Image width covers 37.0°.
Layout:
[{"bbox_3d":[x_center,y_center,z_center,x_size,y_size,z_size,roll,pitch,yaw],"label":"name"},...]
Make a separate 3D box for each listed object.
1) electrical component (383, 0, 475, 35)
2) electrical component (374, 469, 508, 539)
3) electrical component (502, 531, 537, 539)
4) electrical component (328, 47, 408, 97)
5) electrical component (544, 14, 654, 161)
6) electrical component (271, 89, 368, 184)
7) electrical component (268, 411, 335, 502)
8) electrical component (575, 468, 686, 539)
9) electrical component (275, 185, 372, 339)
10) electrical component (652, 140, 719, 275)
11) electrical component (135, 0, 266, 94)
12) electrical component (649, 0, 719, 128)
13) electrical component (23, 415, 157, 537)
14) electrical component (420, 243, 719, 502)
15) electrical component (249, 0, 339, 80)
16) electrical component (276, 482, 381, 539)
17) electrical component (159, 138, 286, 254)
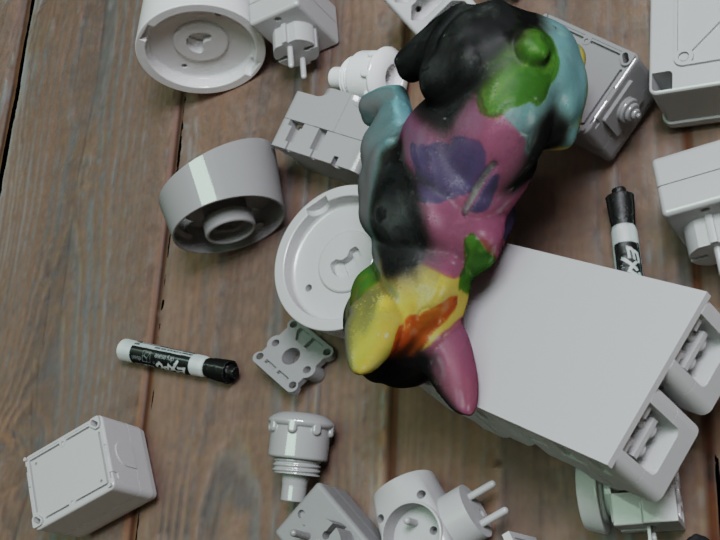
[{"bbox_3d":[0.054,-0.200,0.817,0.047,0.083,0.075,-43,17,10],"label":"electrical component"},{"bbox_3d":[0.057,0.162,0.683,0.079,0.044,0.077,-34,57,15],"label":"electrical component"},{"bbox_3d":[0.102,0.201,0.641,0.064,0.042,0.081,-35,56,17],"label":"electrical component"},{"bbox_3d":[0.003,-0.150,0.841,0.062,0.048,0.048,9,76,40],"label":"electrical component"},{"bbox_3d":[0.154,-0.119,0.725,0.096,0.061,0.061,37,95,37],"label":"electrical component"},{"bbox_3d":[-0.013,-0.102,0.827,0.089,0.050,0.055,22,84,36],"label":"electrical component"},{"bbox_3d":[-0.044,0.132,0.757,0.048,0.048,0.062,0,77,31],"label":"electrical component"},{"bbox_3d":[0.159,0.130,0.634,0.055,0.048,0.066,-9,66,20],"label":"electrical component"},{"bbox_3d":[0.000,0.000,0.772,0.108,0.060,0.108,-12,65,28],"label":"electrical component"},{"bbox_3d":[0.214,-0.027,0.649,0.047,0.066,0.076,-16,63,25],"label":"electrical component"},{"bbox_3d":[-0.135,-0.208,0.912,0.108,0.108,0.060,-20,56,23],"label":"electrical component"},{"bbox_3d":[0.245,-0.155,0.688,0.109,0.056,0.108,-5,69,30],"label":"electrical component"},{"bbox_3d":[-0.212,0.164,0.835,0.096,0.061,0.061,-30,58,18],"label":"electrical component"},{"bbox_3d":[0.121,0.054,0.643,0.186,0.060,0.105,18,72,55],"label":"electrical component"},{"bbox_3d":[-0.053,-0.192,0.878,0.047,0.066,0.076,-17,63,25],"label":"electrical component"},{"bbox_3d":[-0.019,0.182,0.701,0.047,0.076,0.083,-50,54,5],"label":"electrical component"},{"bbox_3d":[-0.107,-0.057,0.840,0.099,0.099,0.064,-26,66,20],"label":"electrical component"}]
